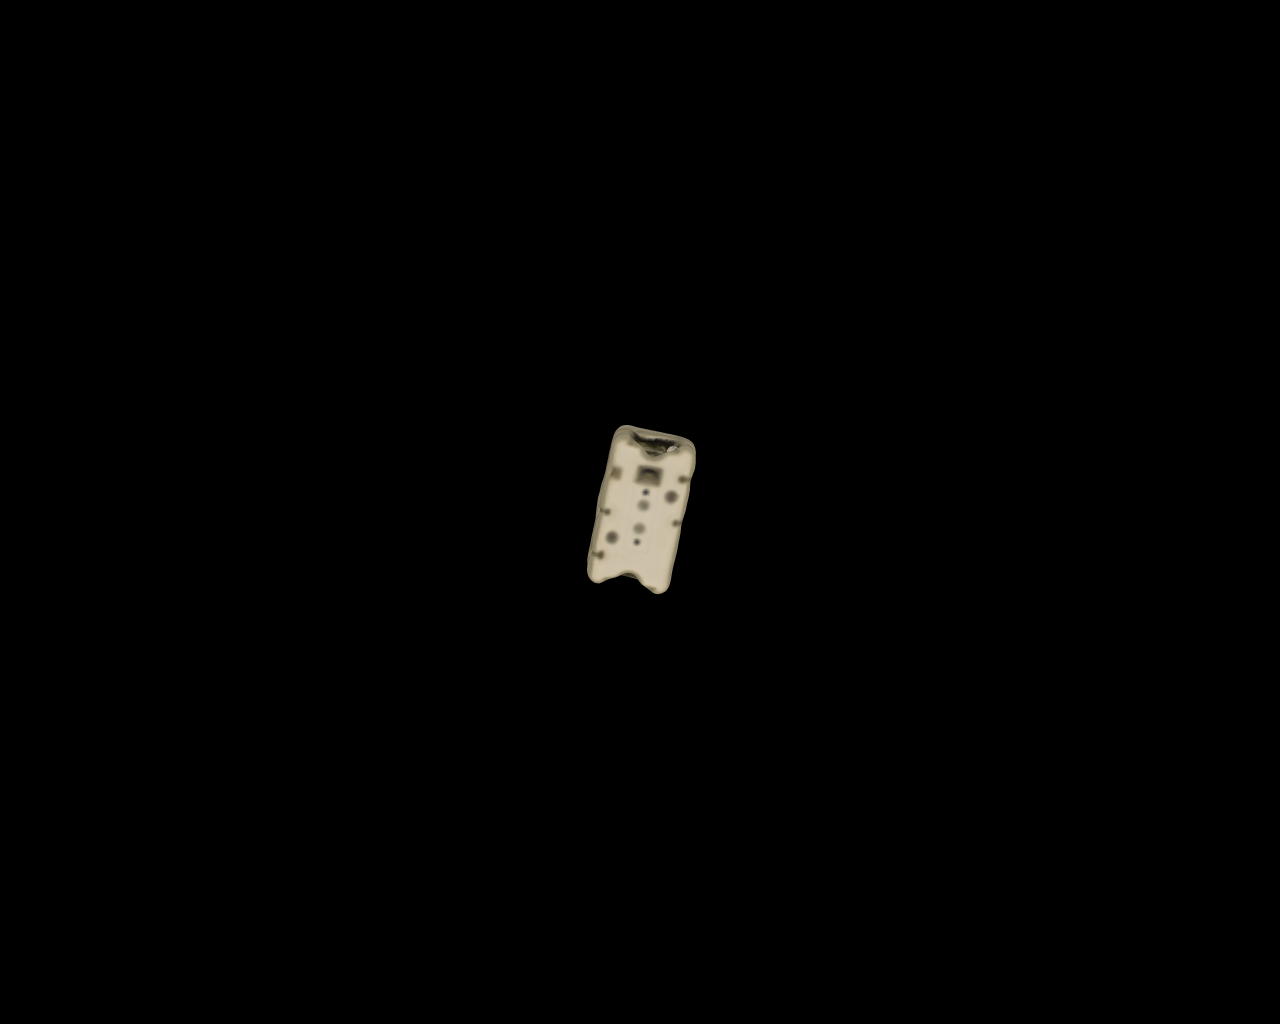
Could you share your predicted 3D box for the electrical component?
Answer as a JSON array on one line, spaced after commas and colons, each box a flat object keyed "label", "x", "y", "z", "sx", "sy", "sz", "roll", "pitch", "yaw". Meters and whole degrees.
[{"label": "electrical component", "x": 0.001, "y": -0.003, "z": 0.650, "sx": 0.050, "sy": 0.089, "sz": 0.056, "roll": 11, "pitch": 11, "yaw": -2}]
